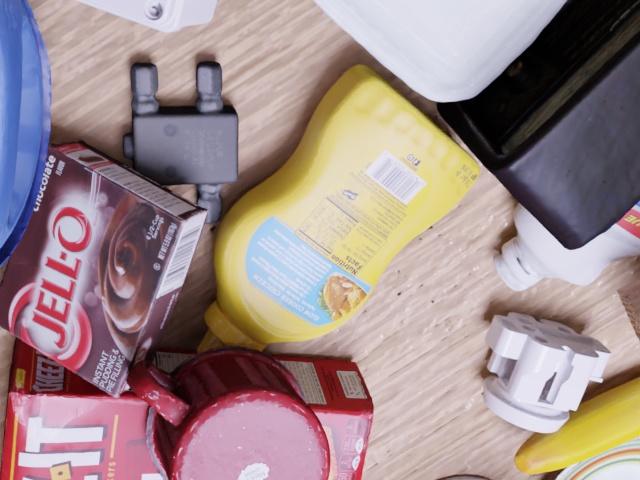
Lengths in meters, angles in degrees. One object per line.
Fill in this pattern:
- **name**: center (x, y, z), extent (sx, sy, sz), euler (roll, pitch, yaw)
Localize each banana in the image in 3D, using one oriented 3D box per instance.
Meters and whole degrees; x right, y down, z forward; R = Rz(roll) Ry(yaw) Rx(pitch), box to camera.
- **banana**: center (0.219, 0.107, 0.705), extent (0.198, 0.069, 0.037), euler (-24, 73, 5)

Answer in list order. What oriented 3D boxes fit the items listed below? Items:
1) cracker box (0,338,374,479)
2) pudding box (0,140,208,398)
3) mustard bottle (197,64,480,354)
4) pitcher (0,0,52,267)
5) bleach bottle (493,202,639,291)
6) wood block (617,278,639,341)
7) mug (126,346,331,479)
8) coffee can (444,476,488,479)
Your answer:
- **cracker box**: center (-0.086, 0.153, 0.651), extent (0.213, 0.072, 0.164), euler (6, 111, -14)
- **pudding box**: center (-0.121, 0.015, 0.580), extent (0.090, 0.039, 0.113), euler (28, 107, 13)
- **mustard bottle**: center (-0.004, 0.001, 0.611), extent (0.096, 0.058, 0.192), euler (36, 101, -28)
- **pitcher**: center (-0.252, -0.052, 0.462), extent (0.243, 0.149, 0.145), euler (6, 117, 5)
- **bleach bottle**: center (0.212, -0.041, 0.611), extent (0.251, 0.068, 0.102), euler (-36, 112, 26)
- **wood block**: center (0.282, 0.031, 0.573), extent (0.206, 0.090, 0.091), euler (-27, 111, 4)
- **mug**: center (-0.051, 0.101, 0.559), extent (0.117, 0.081, 0.093), euler (40, 85, -14)
- **coffee can**: center (0.108, 0.236, 0.692), extent (0.102, 0.140, 0.103), euler (-5, 114, -11)
